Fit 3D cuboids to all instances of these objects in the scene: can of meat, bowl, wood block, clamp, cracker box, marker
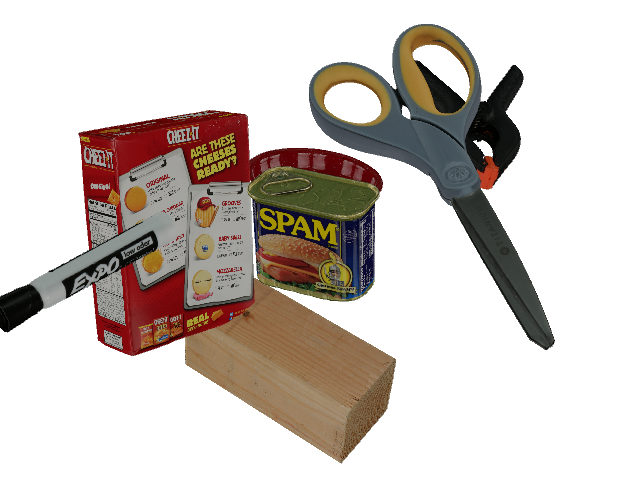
[{"bbox_3d":[-0.005,-0.004,0.852,0.102,0.084,0.057,13,34,23],"label":"can of meat"},{"bbox_3d":[-0.010,-0.054,1.253,0.162,0.055,0.162,6,27,-3],"label":"bowl"},{"bbox_3d":[-0.034,0.127,1.117,0.206,0.090,0.090,29,49,23],"label":"wood block"},{"bbox_3d":[0.140,-0.120,1.037,0.120,0.039,0.171,4,44,4],"label":"clamp"},{"bbox_3d":[-0.148,-0.012,1.060,0.072,0.214,0.163,12,21,43],"label":"cracker box"},{"bbox_3d":[-0.130,0.017,0.588,0.120,0.020,0.020,-32,20,-37],"label":"marker"}]

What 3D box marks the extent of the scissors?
[{"bbox_3d":[0.044,-0.030,0.500,0.096,0.201,0.016,-6,-39,4],"label":"scissors"}]
